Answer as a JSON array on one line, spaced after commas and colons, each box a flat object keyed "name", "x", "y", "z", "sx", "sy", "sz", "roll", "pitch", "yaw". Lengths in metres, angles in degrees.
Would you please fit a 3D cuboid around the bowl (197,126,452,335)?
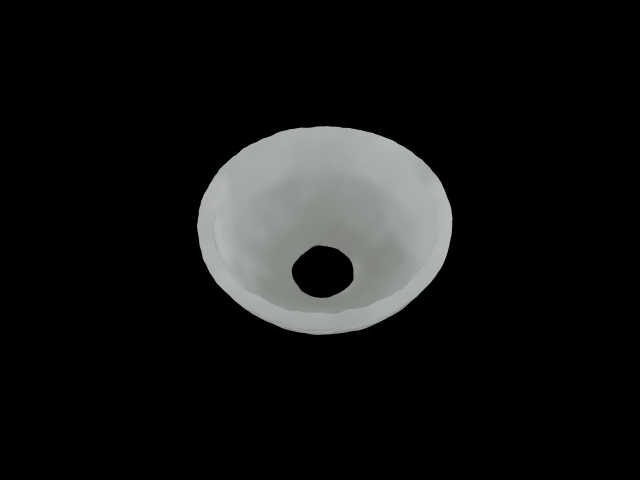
[{"name": "bowl", "x": 0.004, "y": 0.001, "z": 0.400, "sx": 0.167, "sy": 0.075, "sz": 0.167, "roll": 0, "pitch": 53, "yaw": 0}]
